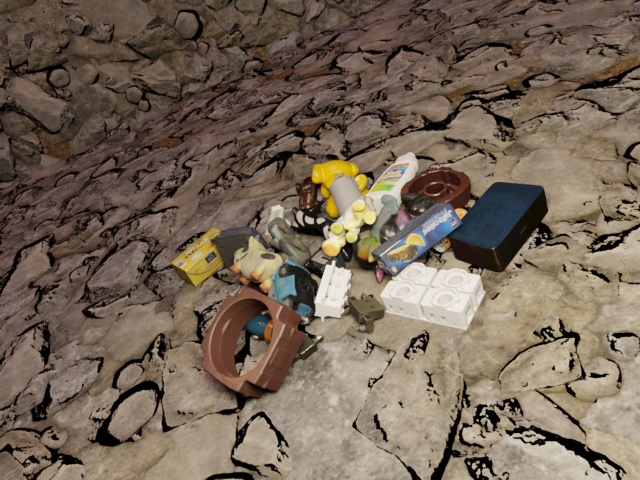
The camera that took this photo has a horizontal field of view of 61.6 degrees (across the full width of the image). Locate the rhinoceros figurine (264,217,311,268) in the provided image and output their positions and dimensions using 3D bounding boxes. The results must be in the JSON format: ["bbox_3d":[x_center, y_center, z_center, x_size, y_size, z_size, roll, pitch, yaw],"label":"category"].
[{"bbox_3d":[-0.085,-0.001,1.443,0.073,0.112,0.191,-52,47,11],"label":"rhinoceros figurine"}]

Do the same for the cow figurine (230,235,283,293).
[{"bbox_3d":[-0.161,0.055,1.377,0.127,0.085,0.195,-44,30,-23],"label":"cow figurine"}]

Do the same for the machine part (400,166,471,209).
[{"bbox_3d":[0.304,-0.122,1.401,0.179,0.056,0.179,-16,36,12],"label":"machine part"}]

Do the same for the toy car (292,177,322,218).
[{"bbox_3d":[-0.037,-0.132,1.636,0.089,0.053,0.202,-12,35,13],"label":"toy car"}]

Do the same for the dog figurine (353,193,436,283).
[{"bbox_3d":[0.182,-0.003,1.280,0.192,0.108,0.219,1,46,30],"label":"dog figurine"}]

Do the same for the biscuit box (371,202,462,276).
[{"bbox_3d":[0.215,-0.005,1.190,0.203,0.059,0.063,-37,11,-8],"label":"biscuit box"}]

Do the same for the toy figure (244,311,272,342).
[{"bbox_3d":[-0.116,0.200,1.230,0.155,0.064,0.058,13,25,41],"label":"toy figure"}]

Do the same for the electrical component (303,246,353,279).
[{"bbox_3d":[0.025,0.065,1.336,0.075,0.047,0.119,-41,35,-21],"label":"electrical component"}]

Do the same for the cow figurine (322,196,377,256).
[{"bbox_3d":[0.067,-0.037,1.310,0.167,0.068,0.098,-47,9,22],"label":"cow figurine"}]

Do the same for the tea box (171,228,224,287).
[{"bbox_3d":[-0.336,0.048,1.568,0.169,0.068,0.098,-41,38,-24],"label":"tea box"}]

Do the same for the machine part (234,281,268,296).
[{"bbox_3d":[-0.152,0.123,1.380,0.139,0.039,0.084,-7,29,27],"label":"machine part"}]

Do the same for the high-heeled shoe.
[{"bbox_3d":[-0.003,-0.004,1.442,0.145,0.086,0.249,-46,44,26],"label":"high-heeled shoe"}]

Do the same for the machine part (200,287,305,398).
[{"bbox_3d":[-0.144,0.217,1.148,0.202,0.087,0.201,19,78,40],"label":"machine part"}]

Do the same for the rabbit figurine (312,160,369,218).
[{"bbox_3d":[0.063,-0.137,1.550,0.162,0.121,0.173,-6,52,11],"label":"rabbit figurine"}]

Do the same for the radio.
[{"bbox_3d":[0.401,-0.037,1.212,0.131,0.073,0.229,16,50,46],"label":"radio"}]

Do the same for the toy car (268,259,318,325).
[{"bbox_3d":[-0.070,0.135,1.267,0.103,0.109,0.162,-34,42,29],"label":"toy car"}]

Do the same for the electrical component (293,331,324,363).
[{"bbox_3d":[-0.038,0.229,1.176,0.094,0.021,0.063,-36,35,-15],"label":"electrical component"}]

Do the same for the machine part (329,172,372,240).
[{"bbox_3d":[0.085,-0.084,1.416,0.079,0.079,0.243,-23,59,3],"label":"machine part"}]

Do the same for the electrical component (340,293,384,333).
[{"bbox_3d":[0.094,0.158,1.173,0.078,0.045,0.102,-9,28,-28],"label":"electrical component"}]

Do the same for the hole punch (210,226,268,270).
[{"bbox_3d":[-0.219,0.011,1.510,0.142,0.115,0.092,-6,30,25],"label":"hole punch"}]
